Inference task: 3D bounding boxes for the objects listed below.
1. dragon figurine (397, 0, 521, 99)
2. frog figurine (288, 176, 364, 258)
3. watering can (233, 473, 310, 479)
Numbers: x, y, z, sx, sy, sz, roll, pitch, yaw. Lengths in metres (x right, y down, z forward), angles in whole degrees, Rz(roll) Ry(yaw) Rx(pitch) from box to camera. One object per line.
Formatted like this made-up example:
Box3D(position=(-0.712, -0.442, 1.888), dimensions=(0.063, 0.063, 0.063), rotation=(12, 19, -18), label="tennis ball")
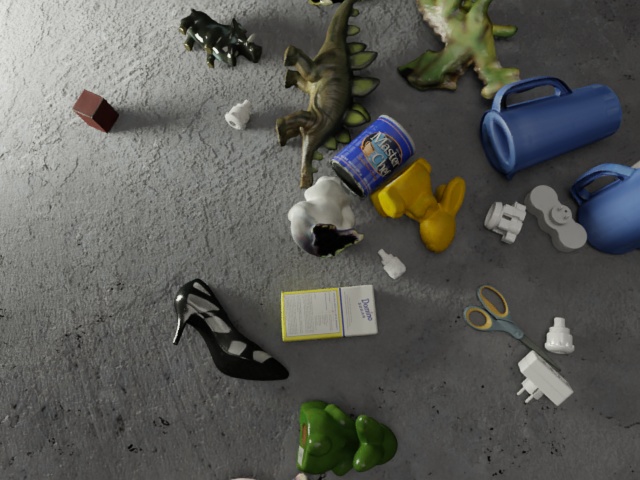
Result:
Box3D(position=(0.260, -0.435, 1.095), dimensions=(0.414, 0.121, 0.243), rotation=(36, 88, 20), label="dragon figurine")
Box3D(position=(0.003, -0.050, 1.001), dimensions=(0.137, 0.120, 0.163), rotation=(0, 46, -21), label="frog figurine")
Box3D(position=(-0.053, 0.544, 0.832), dimensions=(0.225, 0.102, 0.351), rotation=(-30, 74, -5), label="watering can")
